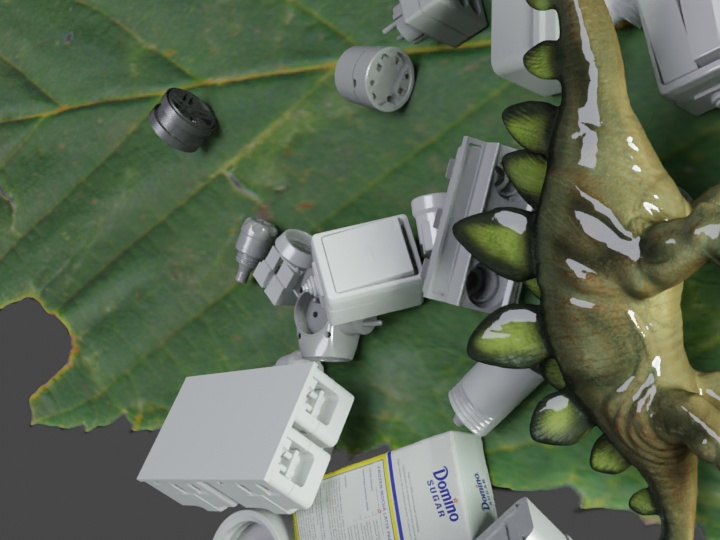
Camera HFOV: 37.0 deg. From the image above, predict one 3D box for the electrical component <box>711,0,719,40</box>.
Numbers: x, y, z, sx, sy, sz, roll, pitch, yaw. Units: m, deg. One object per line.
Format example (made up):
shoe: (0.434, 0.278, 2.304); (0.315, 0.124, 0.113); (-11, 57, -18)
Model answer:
electrical component: (0.263, -0.143, 0.647); (0.062, 0.089, 0.150); (-24, 53, 37)

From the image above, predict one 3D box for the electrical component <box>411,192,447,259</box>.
electrical component: (0.064, -0.035, 0.864); (0.040, 0.040, 0.046); (-15, 77, 40)

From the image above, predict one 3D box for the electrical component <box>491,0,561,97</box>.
electrical component: (0.143, -0.194, 0.798); (0.057, 0.078, 0.113); (-9, 75, 45)

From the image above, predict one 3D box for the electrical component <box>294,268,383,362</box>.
electrical component: (-0.013, 0.037, 0.914); (0.079, 0.044, 0.077); (-6, 77, 38)

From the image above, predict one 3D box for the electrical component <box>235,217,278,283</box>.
electrical component: (-0.102, -0.017, 1.017); (0.035, 0.035, 0.061); (33, 106, 42)

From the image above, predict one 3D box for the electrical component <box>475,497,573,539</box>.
electrical component: (0.095, 0.219, 0.726); (0.113, 0.078, 0.057); (-45, 92, 8)

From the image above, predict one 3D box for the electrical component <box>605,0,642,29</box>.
electrical component: (0.202, -0.209, 0.769); (0.081, 0.043, 0.043); (-55, 50, 20)

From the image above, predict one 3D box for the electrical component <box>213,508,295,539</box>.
electrical component: (-0.086, 0.255, 0.921); (0.108, 0.060, 0.108); (-11, 73, 41)

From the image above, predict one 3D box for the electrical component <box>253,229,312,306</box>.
electrical component: (-0.061, -0.003, 0.969); (0.066, 0.048, 0.055); (51, 123, 37)

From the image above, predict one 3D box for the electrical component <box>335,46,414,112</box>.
electrical component: (0.011, -0.167, 0.932); (0.047, 0.055, 0.055); (20, 95, 47)

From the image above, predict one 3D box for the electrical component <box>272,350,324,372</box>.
electrical component: (-0.063, 0.093, 0.956); (0.061, 0.035, 0.035); (-23, 65, 41)

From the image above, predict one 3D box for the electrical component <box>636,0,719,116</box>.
electrical component: (0.230, -0.151, 0.718); (0.062, 0.061, 0.096); (-24, 65, 37)

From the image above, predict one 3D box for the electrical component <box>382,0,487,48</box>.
electrical component: (0.053, -0.213, 0.894); (0.077, 0.066, 0.047); (-27, 63, 36)

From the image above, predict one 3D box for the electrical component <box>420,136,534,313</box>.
electrical component: (0.091, -0.032, 0.814); (0.063, 0.079, 0.121); (15, 91, 64)

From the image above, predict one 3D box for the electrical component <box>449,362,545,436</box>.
electrical component: (0.099, 0.088, 0.799); (0.081, 0.043, 0.043); (-49, 52, 25)

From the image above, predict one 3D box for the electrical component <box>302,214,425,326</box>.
electrical component: (0.000, 0.000, 0.867); (0.096, 0.061, 0.061); (-13, 64, -6)

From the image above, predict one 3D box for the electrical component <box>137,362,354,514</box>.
electrical component: (-0.098, 0.146, 0.923); (0.186, 0.060, 0.105); (-12, 46, 47)

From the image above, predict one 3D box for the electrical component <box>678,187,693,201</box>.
electrical component: (0.185, -0.036, 0.738); (0.077, 0.043, 0.079); (-33, 81, 34)
